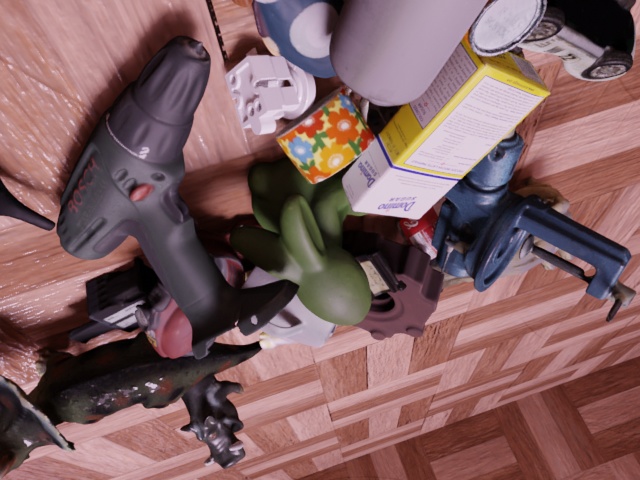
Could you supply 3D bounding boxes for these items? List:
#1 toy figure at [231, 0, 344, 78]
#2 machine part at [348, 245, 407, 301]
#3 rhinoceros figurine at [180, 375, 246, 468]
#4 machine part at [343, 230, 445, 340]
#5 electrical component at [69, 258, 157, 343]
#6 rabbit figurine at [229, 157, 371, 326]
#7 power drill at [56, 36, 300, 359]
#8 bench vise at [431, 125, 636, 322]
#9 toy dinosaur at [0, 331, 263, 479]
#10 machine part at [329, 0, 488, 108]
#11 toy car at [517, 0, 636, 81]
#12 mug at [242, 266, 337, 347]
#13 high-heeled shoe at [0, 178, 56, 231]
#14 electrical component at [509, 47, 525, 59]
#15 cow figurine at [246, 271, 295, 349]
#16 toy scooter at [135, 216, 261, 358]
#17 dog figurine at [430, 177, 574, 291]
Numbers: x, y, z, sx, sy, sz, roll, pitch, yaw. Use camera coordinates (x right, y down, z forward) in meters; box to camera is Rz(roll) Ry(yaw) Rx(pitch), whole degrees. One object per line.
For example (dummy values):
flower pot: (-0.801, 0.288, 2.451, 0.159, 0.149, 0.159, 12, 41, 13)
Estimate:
toy figure: (-0.026, -0.171, 0.359, 0.154, 0.058, 0.064, 35, 81, -53)
machine part: (0.026, 0.044, 0.638, 0.139, 0.039, 0.084, -14, 134, 36)
rhinoceros figurine: (-0.170, 0.252, 0.824, 0.073, 0.190, 0.112, -30, 175, 15)
machine part: (0.072, 0.064, 0.710, 0.179, 0.056, 0.179, 14, 142, 11)
electrical component: (-0.236, 0.076, 0.630, 0.119, 0.048, 0.074, -27, 149, 12)
rabbit figurine: (-0.001, -0.002, 0.527, 0.121, 0.170, 0.159, -35, 148, 21)
power drill: (-0.111, -0.013, 0.435, 0.232, 0.086, 0.207, -33, 103, 34)
bench vise: (0.212, -0.019, 0.553, 0.129, 0.241, 0.223, -30, 143, -42)
toy dinosaur: (-0.231, 0.167, 0.656, 0.405, 0.131, 0.192, -18, -179, -19)
machine part: (0.063, -0.154, 0.294, 0.079, 0.079, 0.243, -8, 161, -20)
toy car: (0.206, -0.187, 0.447, 0.201, 0.073, 0.056, 6, 177, -37)
mug: (-0.031, 0.072, 0.588, 0.080, 0.107, 0.109, -63, 172, 20)
high-heeled shoe: (-0.338, 0.012, 0.441, 0.249, 0.086, 0.145, -36, 142, 17)
electrical component: (0.131, -0.158, 0.479, 0.078, 0.045, 0.102, 8, 139, -42)
cow figurine: (-0.059, 0.082, 0.706, 0.098, 0.068, 0.167, -10, 145, 15)
toy scooter: (-0.133, 0.040, 0.572, 0.184, 0.075, 0.135, -52, 151, -7)
dog figurine: (0.224, 0.004, 0.723, 0.191, 0.121, 0.172, -17, 147, -2)
